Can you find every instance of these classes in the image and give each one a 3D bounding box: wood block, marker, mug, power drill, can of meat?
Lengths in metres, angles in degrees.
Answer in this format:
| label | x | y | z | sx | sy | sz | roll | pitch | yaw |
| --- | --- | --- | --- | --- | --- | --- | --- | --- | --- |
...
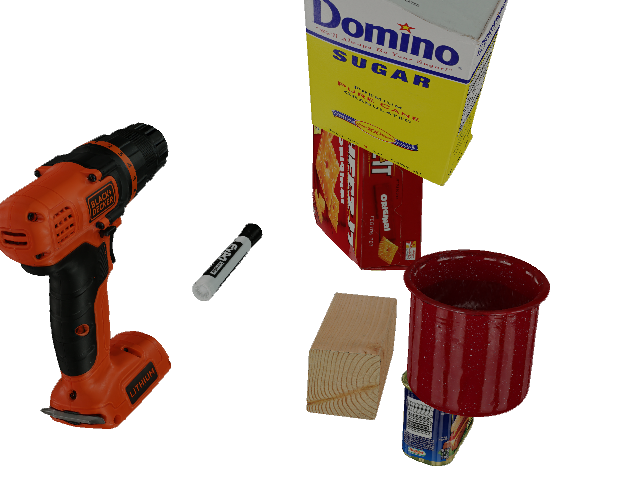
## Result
| label | x | y | z | sx | sy | sz | roll | pitch | yaw |
| --- | --- | --- | --- | --- | --- | --- | --- | --- | --- |
| wood block | 0.045 | 0.148 | 1.415 | 0.091 | 0.090 | 0.206 | 6 | 18 | 8 |
| marker | -0.082 | 0.017 | 0.969 | 0.020 | 0.020 | 0.121 | 0 | 27 | 22 |
| mug | 0.100 | 0.056 | 0.709 | 0.093 | 0.081 | 0.117 | 3 | 24 | 5 |
| power drill | -0.153 | 0.023 | 0.758 | 0.057 | 0.188 | 0.184 | 4 | 25 | 22 |
| can of meat | 0.117 | 0.157 | 1.037 | 0.057 | 0.084 | 0.102 | 12 | 27 | 23 |

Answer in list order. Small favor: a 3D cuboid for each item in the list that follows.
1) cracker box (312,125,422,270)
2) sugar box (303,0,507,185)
| label | x | y | z | sx | sy | sz | roll | pitch | yaw |
| --- | --- | --- | --- | --- | --- | --- | --- | --- | --- |
| cracker box | 0.045 | -0.073 | 1.116 | 0.072 | 0.164 | 0.214 | -3 | 13 | -11 |
| sugar box | 0.040 | -0.095 | 0.564 | 0.093 | 0.048 | 0.176 | 26 | -14 | 10 |
